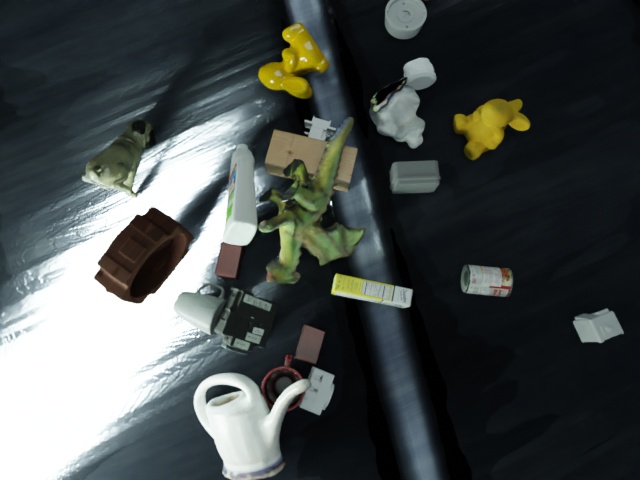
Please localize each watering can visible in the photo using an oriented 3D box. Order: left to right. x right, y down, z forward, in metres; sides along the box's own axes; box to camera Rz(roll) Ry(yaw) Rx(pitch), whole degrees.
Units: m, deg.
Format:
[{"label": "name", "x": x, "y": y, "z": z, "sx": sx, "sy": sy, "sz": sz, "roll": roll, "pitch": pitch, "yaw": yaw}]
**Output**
[{"label": "watering can", "x": -0.131, "y": 0.377, "z": 1.046, "sx": 0.345, "sy": 0.105, "sz": 0.224, "roll": -14, "pitch": 95, "yaw": 38}]

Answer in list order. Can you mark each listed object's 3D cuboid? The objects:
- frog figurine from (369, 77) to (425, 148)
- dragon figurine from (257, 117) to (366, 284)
[{"label": "frog figurine", "x": 0.204, "y": -0.311, "z": 1.297, "sx": 0.157, "sy": 0.123, "sz": 0.139, "roll": 47, "pitch": 69, "yaw": -28}, {"label": "dragon figurine", "x": 0.004, "y": -0.060, "z": 1.192, "sx": 0.410, "sy": 0.124, "sz": 0.240, "roll": -46, "pitch": 117, "yaw": 3}]
